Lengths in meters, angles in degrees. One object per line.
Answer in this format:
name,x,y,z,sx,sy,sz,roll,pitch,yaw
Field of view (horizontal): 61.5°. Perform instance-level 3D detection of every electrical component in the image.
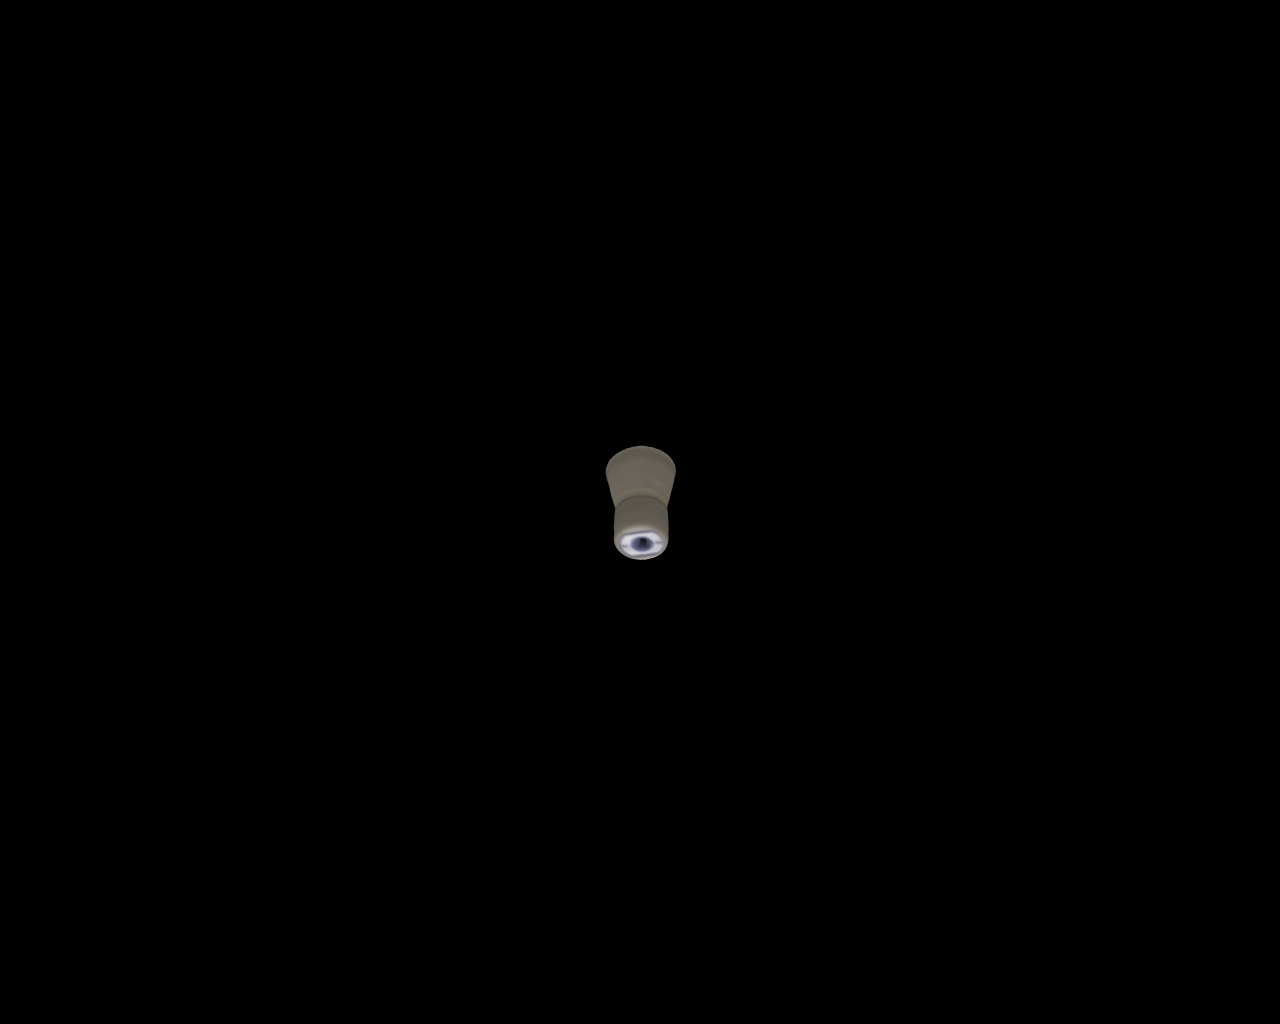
electrical component,0.001,-0.003,0.650,0.044,0.065,0.044,0,-42,0
